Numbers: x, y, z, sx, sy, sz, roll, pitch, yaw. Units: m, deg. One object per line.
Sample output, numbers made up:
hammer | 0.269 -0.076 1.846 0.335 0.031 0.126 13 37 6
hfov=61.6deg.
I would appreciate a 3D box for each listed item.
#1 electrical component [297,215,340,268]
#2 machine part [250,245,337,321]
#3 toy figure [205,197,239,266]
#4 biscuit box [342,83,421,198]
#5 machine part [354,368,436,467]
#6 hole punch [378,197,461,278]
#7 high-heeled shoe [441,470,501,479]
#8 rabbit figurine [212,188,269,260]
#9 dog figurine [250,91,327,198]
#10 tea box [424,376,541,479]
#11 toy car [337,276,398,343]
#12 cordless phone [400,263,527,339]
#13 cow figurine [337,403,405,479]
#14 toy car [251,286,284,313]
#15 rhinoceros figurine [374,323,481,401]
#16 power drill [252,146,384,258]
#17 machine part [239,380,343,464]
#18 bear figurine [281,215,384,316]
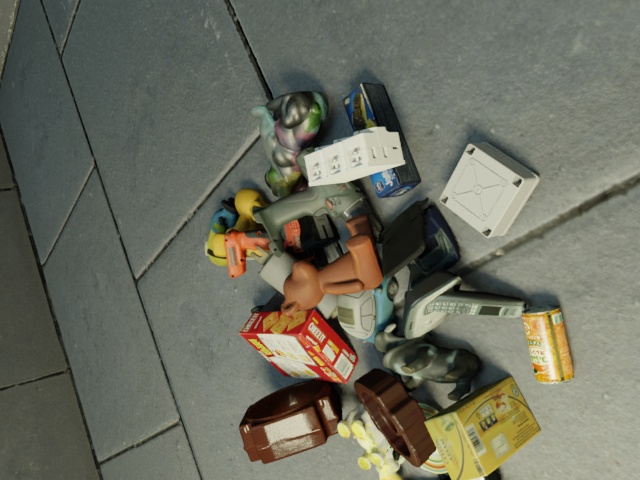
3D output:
electrical component | -0.002 -0.003 1.107 0.048 0.075 0.119 -32 70 46
machine part | -0.039 0.092 1.109 0.243 0.079 0.079 38 130 -2
toy figure | -0.239 -0.015 1.359 0.089 0.082 0.180 47 126 34
biscuit box | 0.109 -0.177 0.961 0.059 0.063 0.202 -30 75 47
machine part | 0.133 0.308 0.949 0.179 0.056 0.179 49 161 23
hole punch | 0.171 0.009 0.926 0.142 0.092 0.116 -48 30 45
high-heeled shoe | 0.200 0.439 0.949 0.249 0.086 0.145 -12 110 30
rabbit figurine | -0.168 -0.043 1.256 0.162 0.122 0.173 -12 70 45
dog figurine | -0.052 -0.179 1.109 0.192 0.108 0.219 -7 96 45
tea box | 0.250 0.283 0.817 0.068 0.169 0.098 -40 67 43
toy car | 0.080 0.127 1.024 0.109 0.103 0.161 10 103 47
cordless phone | 0.228 0.111 0.873 0.184 0.089 0.146 7 147 9
cow figurine | 0.116 0.400 1.056 0.068 0.098 0.167 -29 94 43
toy car | -0.105 0.169 1.268 0.202 0.053 0.089 -48 52 45
rhinoceros figurine | 0.178 0.201 0.928 0.191 0.112 0.073 11 138 33
power drill | -0.013 -0.049 1.031 0.207 0.086 0.232 -32 85 12
machine part | -0.058 0.368 1.120 0.201 0.201 0.087 -21 91 3
bear figurine | 0.010 0.050 0.963 0.196 0.120 0.131 -13 116 12
